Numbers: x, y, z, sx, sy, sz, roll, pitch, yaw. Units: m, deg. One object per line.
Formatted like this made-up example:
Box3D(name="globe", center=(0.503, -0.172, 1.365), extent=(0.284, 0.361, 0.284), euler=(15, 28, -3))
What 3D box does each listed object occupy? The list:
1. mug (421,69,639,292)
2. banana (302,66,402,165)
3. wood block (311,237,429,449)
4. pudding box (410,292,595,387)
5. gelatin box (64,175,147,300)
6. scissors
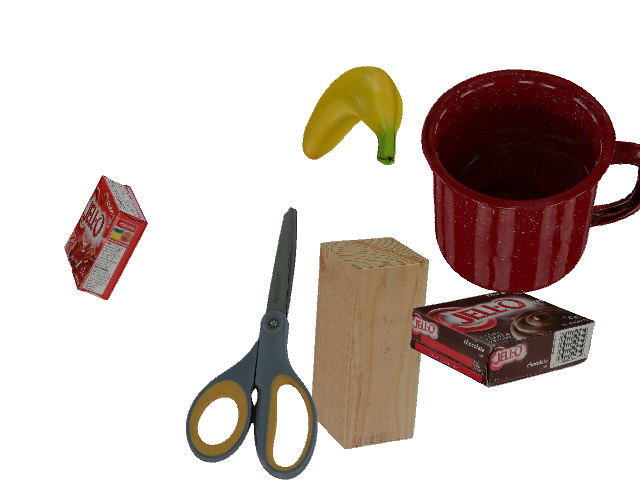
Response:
Box3D(name="mug", center=(0.111, -0.028, 0.549), extent=(0.117, 0.093, 0.081), euler=(-4, -38, 4))
Box3D(name="banana", center=(0.021, -0.094, 0.792), extent=(0.037, 0.069, 0.198), euler=(22, -1, -15))
Box3D(name="wood block", center=(0.052, 0.110, 1.163), extent=(0.090, 0.206, 0.091), euler=(-5, 19, -24))
Box3D(name="pudding box", center=(0.140, 0.073, 0.826), extent=(0.113, 0.039, 0.090), euler=(-6, 19, -35))
Box3D(name="gelatin box", center=(-0.176, -0.004, 0.870), extent=(0.030, 0.073, 0.089), euler=(24, 13, -28))
Box3D(name="scissors", center=(-0.050, 0.069, 0.733), extent=(0.096, 0.202, 0.016), euler=(-11, -32, 1))
